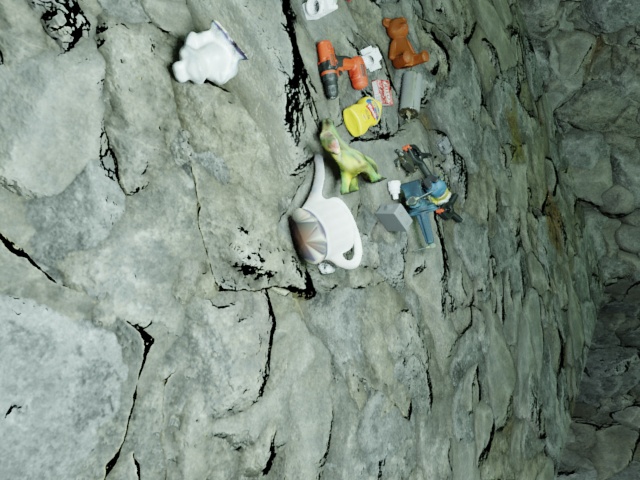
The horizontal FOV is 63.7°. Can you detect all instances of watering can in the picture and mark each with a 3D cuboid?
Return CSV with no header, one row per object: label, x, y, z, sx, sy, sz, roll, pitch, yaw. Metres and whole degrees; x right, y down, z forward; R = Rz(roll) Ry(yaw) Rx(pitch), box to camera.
watering can,0.004,-0.071,1.415,0.226,0.103,0.349,-19,84,-50

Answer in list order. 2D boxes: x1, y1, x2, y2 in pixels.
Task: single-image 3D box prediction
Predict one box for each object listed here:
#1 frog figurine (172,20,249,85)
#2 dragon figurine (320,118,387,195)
frog figurine,-0.269,-0.416,1.202,0.160,0.124,0.135,-43,130,-5
dragon figurine,0.087,-0.261,1.531,0.243,0.121,0.413,62,16,-1
